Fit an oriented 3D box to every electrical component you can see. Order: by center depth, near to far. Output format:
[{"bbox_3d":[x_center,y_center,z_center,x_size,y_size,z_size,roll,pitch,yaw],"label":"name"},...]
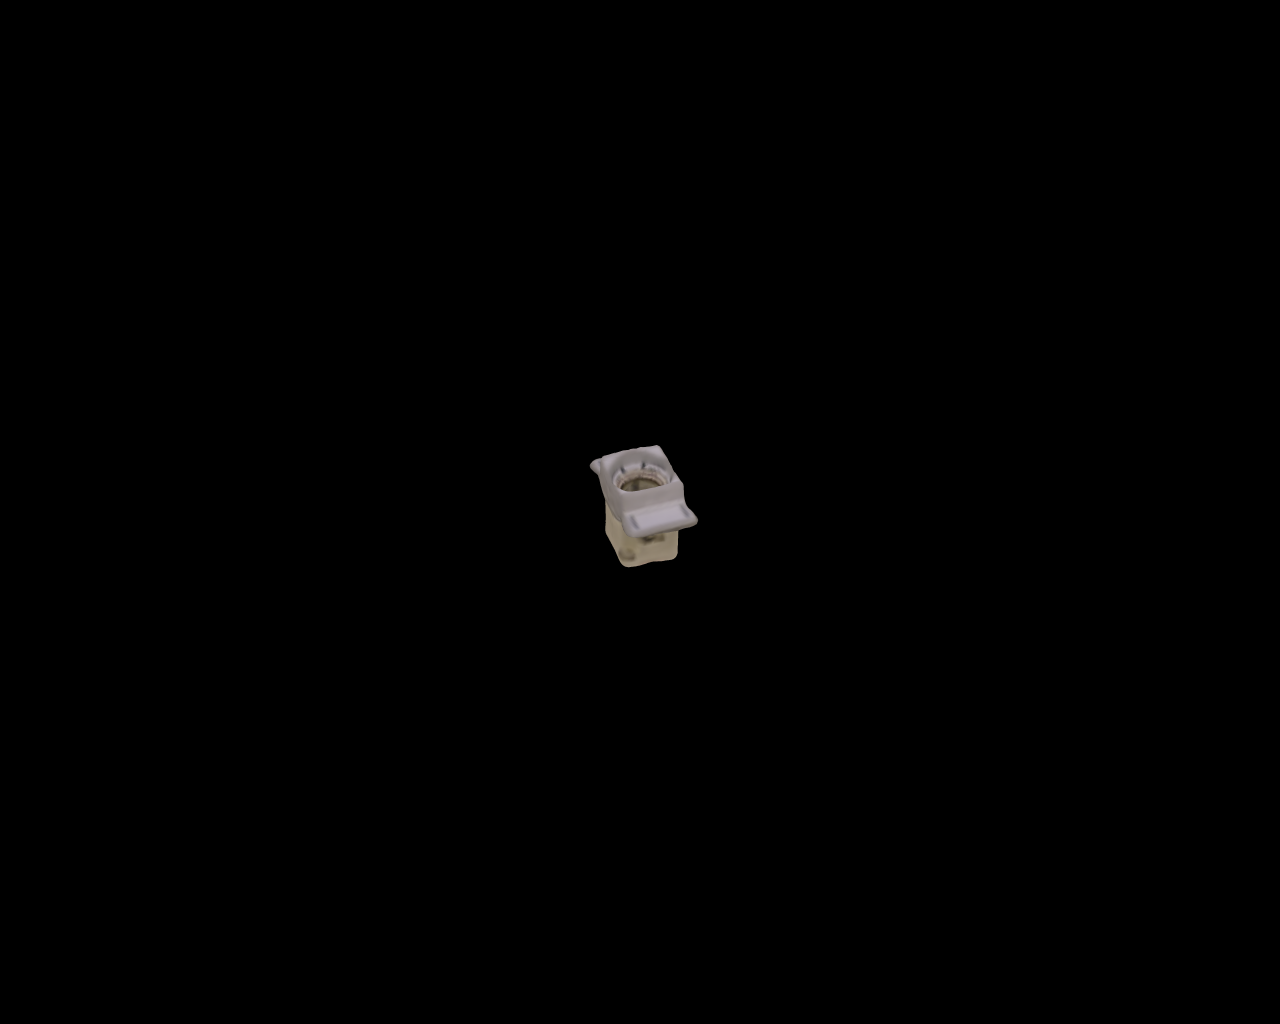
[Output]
[{"bbox_3d":[0.001,-0.003,0.650,0.042,0.063,0.081,-11,39,-14],"label":"electrical component"}]
